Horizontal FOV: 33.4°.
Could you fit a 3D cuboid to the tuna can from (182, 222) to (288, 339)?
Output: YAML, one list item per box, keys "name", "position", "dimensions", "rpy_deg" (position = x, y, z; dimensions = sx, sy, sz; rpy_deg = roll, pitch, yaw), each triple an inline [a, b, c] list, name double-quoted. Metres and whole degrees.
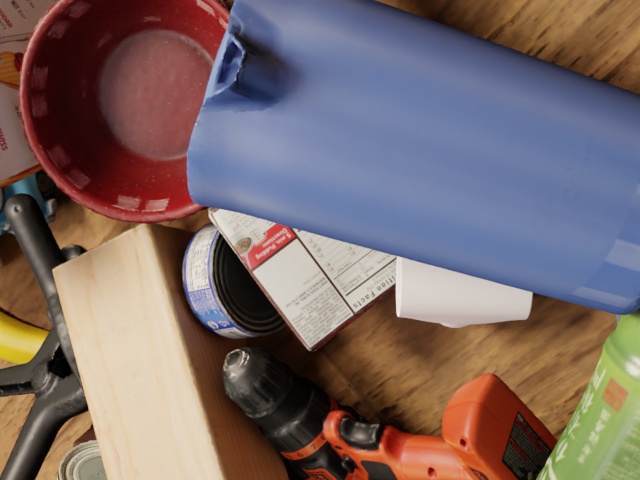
- name: "tuna can"
  position: [-0.053, 0.025, 0.733]
  dimensions: [0.034, 0.086, 0.086]
  rpy_deg: [-13, 106, 42]

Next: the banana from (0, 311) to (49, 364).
- name: "banana"
  position: [-0.307, 0.066, 0.976]
  dimensions: [0.198, 0.037, 0.070]
  rpy_deg: [37, 130, 14]

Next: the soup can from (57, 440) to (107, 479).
- name: "soup can"
  position: [-0.168, 0.213, 0.820]
  dimensions: [0.069, 0.068, 0.102]
  rpy_deg: [25, 126, 23]

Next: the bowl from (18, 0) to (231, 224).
- name: "bowl"
  position: [-0.112, -0.094, 0.705]
  dimensions: [0.162, 0.055, 0.162]
  rpy_deg: [1, 101, 5]

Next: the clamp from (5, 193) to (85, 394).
- name: "clamp"
  position: [-0.187, 0.053, 0.822]
  dimensions: [0.039, 0.120, 0.171]
  rpy_deg: [-25, 76, 4]

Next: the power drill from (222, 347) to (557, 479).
- name: "power drill"
  position: [0.046, 0.126, 0.692]
  dimensions: [0.188, 0.057, 0.184]
  rpy_deg: [-8, 137, 44]

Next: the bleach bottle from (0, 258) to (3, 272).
- name: "bleach bottle"
  position: [-0.353, -0.071, 0.895]
  dimensions: [0.068, 0.102, 0.251]
  rpy_deg: [-24, 99, -1]

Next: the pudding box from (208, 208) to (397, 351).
- name: "pudding box"
  position: [-0.005, 0.001, 0.685]
  dimensions: [0.113, 0.090, 0.039]
  rpy_deg: [53, 178, -2]

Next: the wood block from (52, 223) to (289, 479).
- name: "wood block"
  position: [-0.102, 0.103, 0.746]
  dimensions: [0.090, 0.090, 0.206]
  rpy_deg: [-25, 72, 21]

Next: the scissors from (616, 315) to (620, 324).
- name: "scissors"
  position: [0.176, 0.078, 0.641]
  dimensions: [0.096, 0.016, 0.202]
  rpy_deg: [53, 133, 2]

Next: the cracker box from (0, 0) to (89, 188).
- name: "cracker box"
  position: [-0.243, -0.111, 0.711]
  dimensions: [0.072, 0.213, 0.164]
  rpy_deg: [-18, 102, 43]

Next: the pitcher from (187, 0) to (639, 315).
- name: "pitcher"
  position: [0.064, -0.048, 0.563]
  dimensions: [0.243, 0.149, 0.145]
  rpy_deg: [18, 135, 7]

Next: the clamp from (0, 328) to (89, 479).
- name: "clamp"
  position: [-0.220, 0.129, 0.879]
  dimensions: [0.210, 0.036, 0.164]
  rpy_deg: [-38, 47, 17]
